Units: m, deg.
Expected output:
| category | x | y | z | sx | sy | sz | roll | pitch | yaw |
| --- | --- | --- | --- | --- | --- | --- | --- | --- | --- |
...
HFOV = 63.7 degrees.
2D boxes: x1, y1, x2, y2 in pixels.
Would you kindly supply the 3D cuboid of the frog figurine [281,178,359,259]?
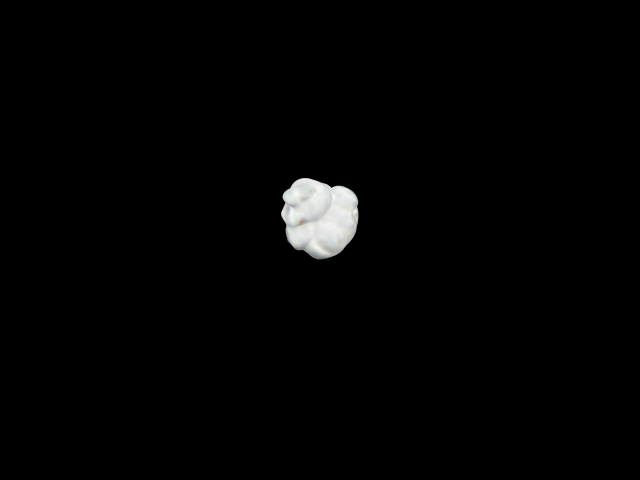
| category | x | y | z | sx | sy | sz | roll | pitch | yaw |
| --- | --- | --- | --- | --- | --- | --- | --- | --- | --- |
| frog figurine | 0.003 | -0.043 | 0.850 | 0.138 | 0.124 | 0.157 | -30 | -18 | -11 |
